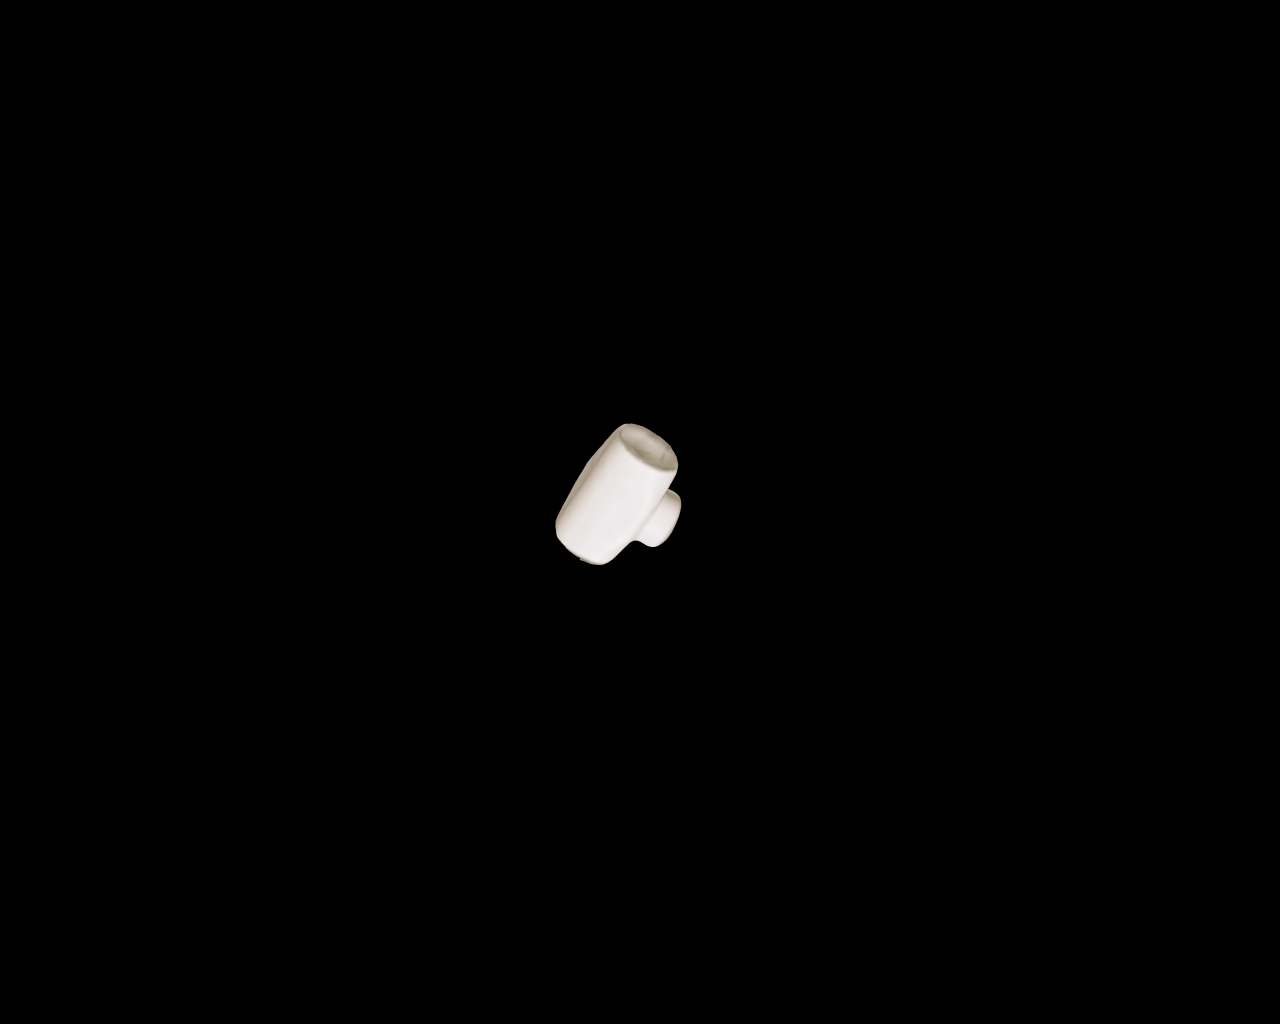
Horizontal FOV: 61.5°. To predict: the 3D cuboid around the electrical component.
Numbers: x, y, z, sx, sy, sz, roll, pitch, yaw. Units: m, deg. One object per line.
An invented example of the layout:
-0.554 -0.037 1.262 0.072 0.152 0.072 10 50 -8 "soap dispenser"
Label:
0.001 -0.003 0.650 0.079 0.077 0.044 28 28 -16 "electrical component"
